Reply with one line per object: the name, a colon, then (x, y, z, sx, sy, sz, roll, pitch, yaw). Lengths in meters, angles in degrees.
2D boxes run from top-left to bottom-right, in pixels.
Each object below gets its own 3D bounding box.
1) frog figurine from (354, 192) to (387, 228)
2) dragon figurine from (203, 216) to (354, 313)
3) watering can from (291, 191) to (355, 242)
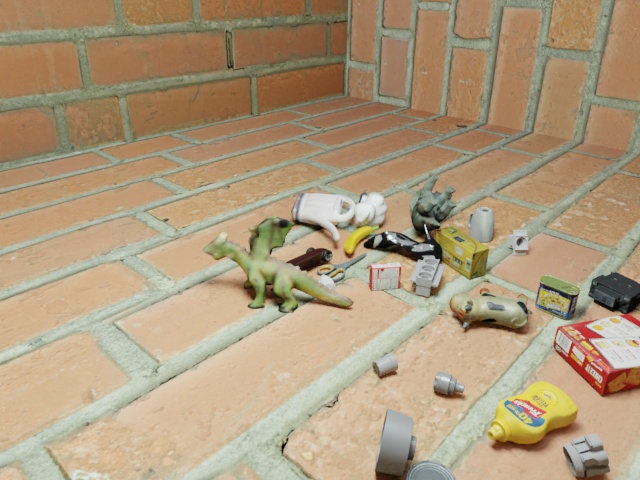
frog figurine: (0.178, -0.098, 1.790, 0.122, 0.137, 0.160, 30, 6, -4)
dragon figurine: (-0.112, 0.056, 1.381, 0.410, 0.239, 0.124, 3, 20, 9)
watering can: (0.006, -0.091, 1.813, 0.224, 0.102, 0.354, 5, 27, 11)
